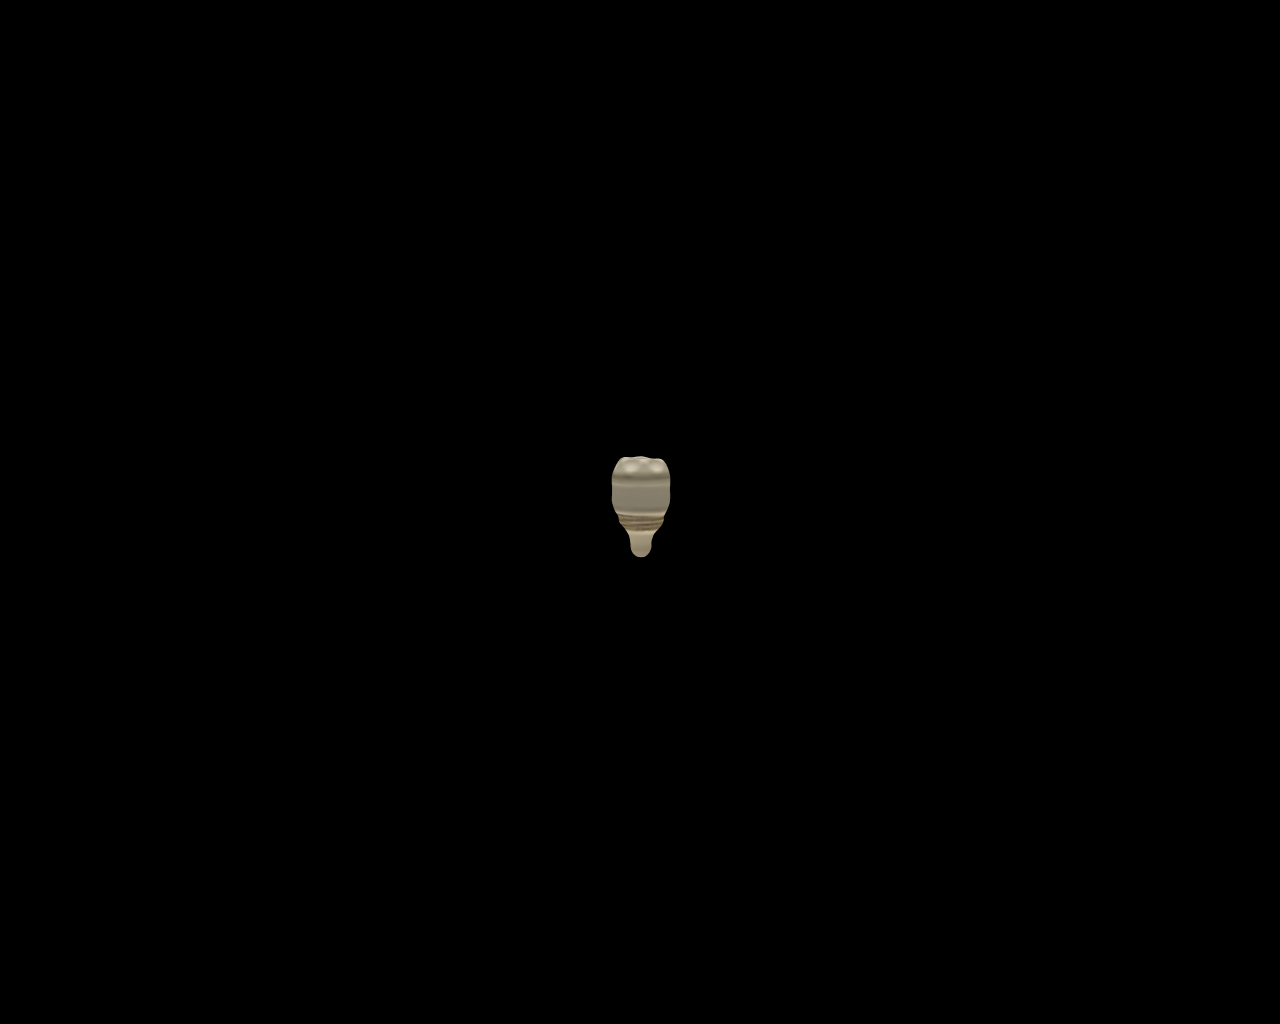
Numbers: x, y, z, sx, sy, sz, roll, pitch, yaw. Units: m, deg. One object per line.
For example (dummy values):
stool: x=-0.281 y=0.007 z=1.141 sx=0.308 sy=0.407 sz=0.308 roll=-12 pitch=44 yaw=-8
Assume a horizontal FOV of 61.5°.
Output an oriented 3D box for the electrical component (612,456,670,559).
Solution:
electrical component: x=0.001 y=-0.003 z=0.650 sx=0.035 sy=0.061 sz=0.035 roll=0 pitch=6 yaw=0
